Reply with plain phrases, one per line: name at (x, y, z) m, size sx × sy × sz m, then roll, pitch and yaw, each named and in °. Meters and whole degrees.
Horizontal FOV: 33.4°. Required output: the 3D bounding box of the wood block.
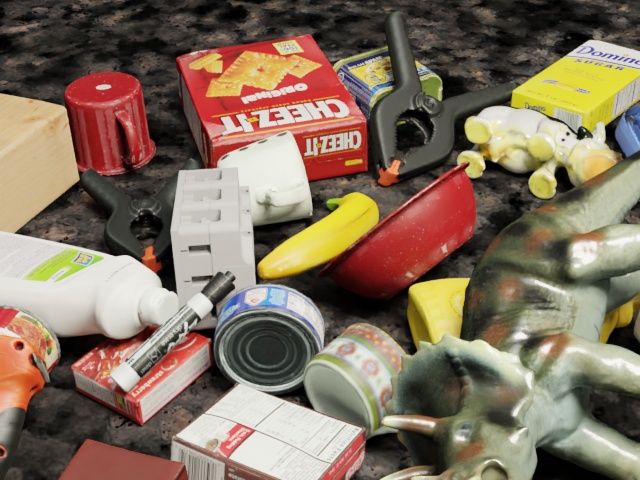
wood block at (-0.336, -0.053, 1.031) m, size 0.090 × 0.091 × 0.205 m, roll 13°, pitch 38°, yaw 22°

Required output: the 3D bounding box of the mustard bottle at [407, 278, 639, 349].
mustard bottle at (0.173, 0.062, 0.858) m, size 0.191 × 0.058 × 0.096 m, roll -9°, pitch 39°, yaw -10°

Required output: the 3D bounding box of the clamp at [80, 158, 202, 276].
clamp at (-0.158, -0.026, 1.026) m, size 0.120 × 0.039 × 0.171 m, roll -16°, pitch 43°, yaw -11°

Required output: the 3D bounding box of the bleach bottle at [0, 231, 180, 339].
bleach bottle at (-0.230, 0.043, 0.878) m, size 0.251 × 0.068 × 0.102 m, roll 8°, pitch 34°, yaw 28°

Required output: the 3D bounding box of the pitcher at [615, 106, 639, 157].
pitcher at (0.372, -0.043, 0.938) m, size 0.149 × 0.145 × 0.243 m, roll -28°, pitch 35°, yaw 16°

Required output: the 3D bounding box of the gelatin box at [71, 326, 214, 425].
gelatin box at (-0.140, 0.099, 0.852) m, size 0.073 × 0.030 × 0.089 m, roll 21°, pitch 42°, yaw 30°

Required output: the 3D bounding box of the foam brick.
foam brick at (-0.133, 0.178, 0.720) m, size 0.078 × 0.051 × 0.053 m, roll 10°, pitch 37°, yaw 18°

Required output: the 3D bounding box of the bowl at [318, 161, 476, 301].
bowl at (0.077, 0.003, 0.907) m, size 0.161 × 0.162 × 0.055 m, roll -33°, pitch 84°, yaw -36°

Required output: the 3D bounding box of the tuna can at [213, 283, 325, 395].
tuna can at (-0.040, 0.078, 0.825) m, size 0.086 × 0.086 × 0.033 m, roll 0°, pitch 32°, yaw 4°

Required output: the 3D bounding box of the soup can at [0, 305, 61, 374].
soup can at (-0.254, 0.107, 0.816) m, size 0.069 × 0.068 × 0.102 m, roll 10°, pitch 37°, yaw 17°

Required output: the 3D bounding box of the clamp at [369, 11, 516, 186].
clamp at (0.118, -0.135, 1.127) m, size 0.164 × 0.036 × 0.210 m, roll 24°, pitch 58°, yaw -6°

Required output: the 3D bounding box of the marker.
marker at (-0.110, 0.068, 0.815) m, size 0.121 × 0.020 × 0.020 m, roll -44°, pitch 49°, yaw -15°

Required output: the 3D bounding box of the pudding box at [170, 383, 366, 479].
pudding box at (-0.036, 0.150, 0.753) m, size 0.114 × 0.039 × 0.089 m, roll 18°, pitch 27°, yaw 23°

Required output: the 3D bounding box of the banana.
banana at (0.010, -0.006, 0.953) m, size 0.070 × 0.037 × 0.197 m, roll -23°, pitch 8°, yaw 26°

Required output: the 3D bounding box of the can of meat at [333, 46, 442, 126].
can of meat at (0.075, -0.171, 1.202) m, size 0.102 × 0.057 × 0.084 m, roll -21°, pitch 41°, yaw -24°

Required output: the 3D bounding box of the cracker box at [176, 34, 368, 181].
cracker box at (-0.057, -0.141, 1.155) m, size 0.164 × 0.072 × 0.214 m, roll -11°, pitch 36°, yaw -12°

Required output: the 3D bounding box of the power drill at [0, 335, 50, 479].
power drill at (-0.267, 0.151, 0.703) m, size 0.184 × 0.057 × 0.187 m, roll 8°, pitch 64°, yaw 0°

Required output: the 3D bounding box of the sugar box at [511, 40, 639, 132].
sugar box at (0.299, -0.170, 1.194) m, size 0.093 × 0.048 × 0.175 m, roll 24°, pitch 44°, yaw 32°

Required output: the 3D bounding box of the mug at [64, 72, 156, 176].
mug at (-0.220, -0.121, 1.128) m, size 0.093 × 0.081 × 0.117 m, roll -20°, pitch 39°, yaw -24°
